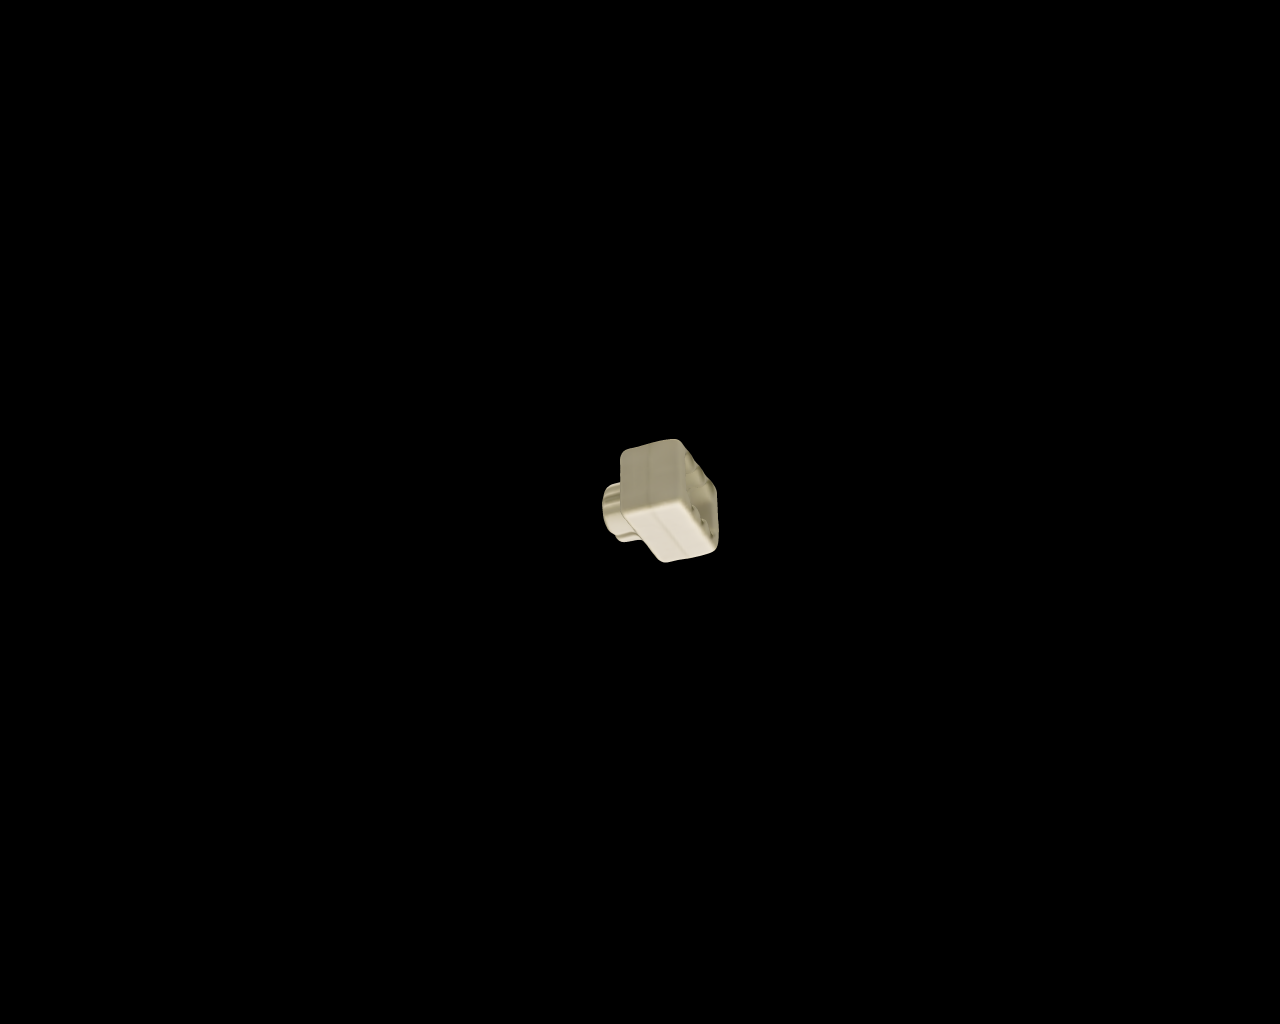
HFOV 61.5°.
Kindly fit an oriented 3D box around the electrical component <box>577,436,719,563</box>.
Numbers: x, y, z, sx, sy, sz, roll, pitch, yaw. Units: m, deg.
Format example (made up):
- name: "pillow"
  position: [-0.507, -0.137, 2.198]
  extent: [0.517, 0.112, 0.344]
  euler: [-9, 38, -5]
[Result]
- name: "electrical component"
  position: [0.001, -0.003, 0.650]
  extent: [0.077, 0.047, 0.065]
  euler: [-12, -33, 19]
